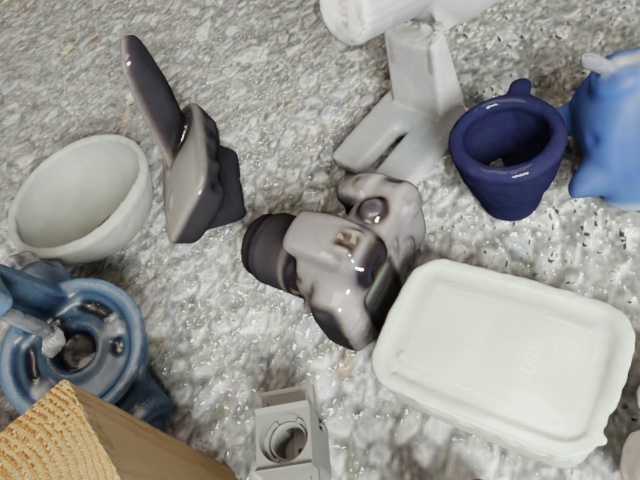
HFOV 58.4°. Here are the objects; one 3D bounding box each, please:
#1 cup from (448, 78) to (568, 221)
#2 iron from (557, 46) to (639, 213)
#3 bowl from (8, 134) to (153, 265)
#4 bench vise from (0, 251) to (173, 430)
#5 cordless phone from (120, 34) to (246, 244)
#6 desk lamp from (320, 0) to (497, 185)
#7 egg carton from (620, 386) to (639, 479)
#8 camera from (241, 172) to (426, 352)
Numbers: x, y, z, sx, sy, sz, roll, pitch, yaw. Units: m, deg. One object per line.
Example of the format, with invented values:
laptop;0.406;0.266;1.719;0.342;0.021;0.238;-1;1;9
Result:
cup;0.165;-0.072;0.498;0.091;0.095;0.118;8;60;25
iron;0.318;-0.117;0.443;0.258;0.142;0.118;-12;54;12
bowl;-0.251;-0.034;0.638;0.167;0.075;0.167;-10;54;14
bench vise;-0.235;0.069;0.468;0.206;0.220;0.121;19;65;30
cordless phone;-0.154;-0.098;0.576;0.094;0.185;0.147;-23;52;4
desk lamp;0.086;-0.186;0.530;0.117;0.214;0.203;29;71;34
egg carton;0.263;0.135;0.335;0.149;0.070;0.107;14;63;28
camera;0.005;0.002;0.502;0.136;0.101;0.143;17;64;29
